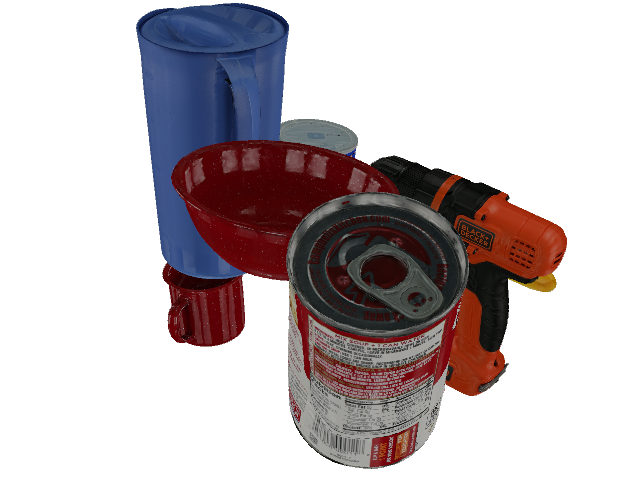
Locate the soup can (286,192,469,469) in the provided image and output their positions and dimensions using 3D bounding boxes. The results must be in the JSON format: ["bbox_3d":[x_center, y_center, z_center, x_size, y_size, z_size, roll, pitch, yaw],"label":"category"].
[{"bbox_3d":[0.020,0.040,0.432,0.068,0.068,0.102,0,-41,-1],"label":"soup can"}]

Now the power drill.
[{"bbox_3d":[0.111,0.031,0.933,0.185,0.188,0.057,28,41,27],"label":"power drill"}]

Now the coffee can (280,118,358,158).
[{"bbox_3d":[-0.012,-0.067,1.319,0.103,0.140,0.103,5,28,-3],"label":"coffee can"}]

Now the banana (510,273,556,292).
[{"bbox_3d":[0.166,0.020,1.147,0.198,0.037,0.069,10,37,29],"label":"banana"}]

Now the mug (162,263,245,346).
[{"bbox_3d":[-0.133,0.072,1.200,0.093,0.081,0.117,12,34,22],"label":"mug"}]

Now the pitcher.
[{"bbox_3d":[-0.094,-0.084,0.980,0.145,0.243,0.149,14,32,19],"label":"pitcher"}]

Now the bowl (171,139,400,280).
[{"bbox_3d":[-0.026,-0.017,0.757,0.162,0.055,0.162,6,26,-3],"label":"bowl"}]
